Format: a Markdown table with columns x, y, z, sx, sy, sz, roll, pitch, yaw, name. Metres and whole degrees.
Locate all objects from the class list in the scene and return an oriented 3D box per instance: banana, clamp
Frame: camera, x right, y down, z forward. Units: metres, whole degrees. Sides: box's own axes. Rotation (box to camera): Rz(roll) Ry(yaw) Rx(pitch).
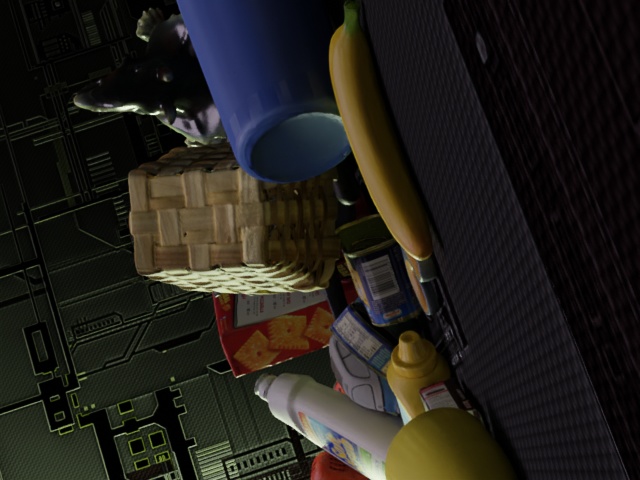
| x | y | z | sx | sy | sz | roll | pitch | yaw | name |
| --- | --- | --- | --- | --- | --- | --- | --- | --- | --- |
| 0.041 | -0.078 | 0.808 | 0.069 | 0.037 | 0.198 | -116 | 8 | -89 | banana |
| -0.008 | 0.001 | 1.201 | 0.036 | 0.164 | 0.210 | -90 | 25 | -79 | clamp |
| 0.003 | -0.117 | 1.088 | 0.171 | 0.039 | 0.120 | 60 | -174 | -25 | clamp |

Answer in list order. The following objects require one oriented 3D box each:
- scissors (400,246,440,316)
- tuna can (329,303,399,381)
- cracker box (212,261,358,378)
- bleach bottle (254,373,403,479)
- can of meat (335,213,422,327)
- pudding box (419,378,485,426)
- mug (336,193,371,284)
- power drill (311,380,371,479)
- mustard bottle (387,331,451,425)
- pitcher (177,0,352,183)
| x | y | z | sx | sy | sz | roll | pitch | yaw | name |
| --- | --- | --- | --- | --- | --- | --- | --- | --- | --- |
| 0.071 | -0.007 | 0.940 | 0.202 | 0.016 | 0.096 | -112 | 5 | -62 | scissors |
| 0.052 | 0.102 | 1.072 | 0.086 | 0.034 | 0.086 | 39 | -174 | -5 | tuna can |
| -0.023 | 0.074 | 1.332 | 0.164 | 0.213 | 0.072 | -112 | 4 | -63 | cracker box |
| 0.034 | 0.217 | 1.205 | 0.251 | 0.068 | 0.102 | 22 | 147 | 29 | bleach bottle |
| 0.057 | 0.030 | 1.047 | 0.102 | 0.057 | 0.084 | -117 | 7 | -74 | can of meat |
| 0.124 | 0.184 | 0.903 | 0.090 | 0.039 | 0.113 | -119 | 10 | -79 | pudding box |
| 0.023 | -0.005 | 1.264 | 0.093 | 0.081 | 0.117 | 78 | 174 | -73 | mug |
| 0.083 | 0.244 | 1.299 | 0.187 | 0.184 | 0.057 | -86 | 14 | -52 | power drill |
| 0.101 | 0.160 | 1.005 | 0.096 | 0.058 | 0.191 | -103 | -4 | -54 | mustard bottle |
| -0.041 | -0.169 | 0.934 | 0.145 | 0.149 | 0.243 | 104 | 152 | -54 | pitcher |
